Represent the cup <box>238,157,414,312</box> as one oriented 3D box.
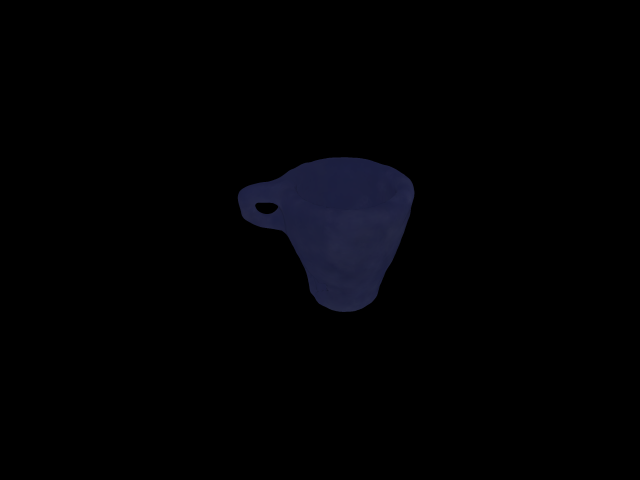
[{"bbox_3d":[0.004,0.001,0.400,0.117,0.095,0.091,0,32,0],"label":"cup"}]
